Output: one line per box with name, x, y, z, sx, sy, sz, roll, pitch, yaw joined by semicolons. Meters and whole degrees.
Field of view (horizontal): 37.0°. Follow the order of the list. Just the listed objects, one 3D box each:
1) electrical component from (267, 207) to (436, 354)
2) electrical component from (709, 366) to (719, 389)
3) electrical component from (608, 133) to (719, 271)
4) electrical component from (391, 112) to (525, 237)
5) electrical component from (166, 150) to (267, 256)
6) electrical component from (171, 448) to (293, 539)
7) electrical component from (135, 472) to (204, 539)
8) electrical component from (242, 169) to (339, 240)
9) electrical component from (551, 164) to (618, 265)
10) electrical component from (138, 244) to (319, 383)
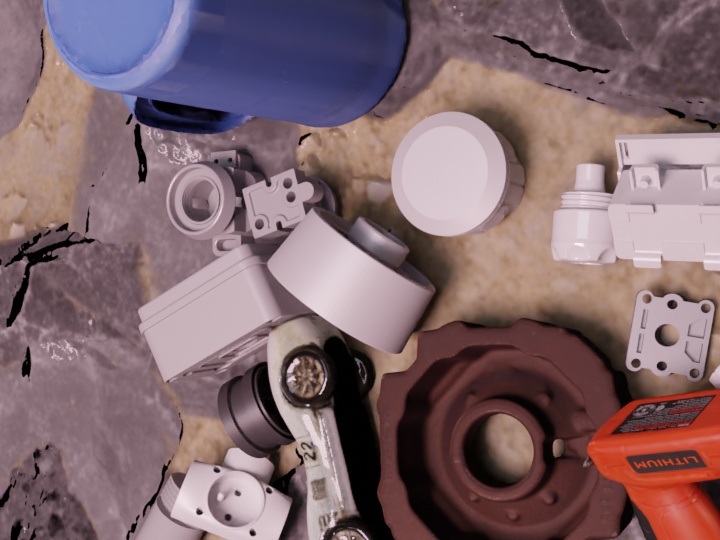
electrical component;0.000;0.000;0.714;0.108;0.108;0.060;38;99;24
electrical component;0.240;0.060;0.597;0.080;0.080;0.051;-44;64;20
electrical component;0.210;-0.037;0.618;0.121;0.063;0.078;3;130;28
electrical component;0.066;-0.061;0.710;0.080;0.051;0.080;-1;88;28
electrical component;-0.106;-0.050;0.798;0.058;0.057;0.078;-2;87;28
electrical component;-0.086;0.155;0.781;0.077;0.044;0.079;22;61;-2
electrical component;-0.138;0.190;0.814;0.043;0.043;0.081;35;104;25
electrical component;-0.047;-0.045;0.766;0.066;0.055;0.048;-19;79;26
electrical component;0.143;-0.035;0.672;0.043;0.043;0.062;3;88;28
electrical component;-0.094;0.030;0.777;0.113;0.078;0.057;-30;77;24
